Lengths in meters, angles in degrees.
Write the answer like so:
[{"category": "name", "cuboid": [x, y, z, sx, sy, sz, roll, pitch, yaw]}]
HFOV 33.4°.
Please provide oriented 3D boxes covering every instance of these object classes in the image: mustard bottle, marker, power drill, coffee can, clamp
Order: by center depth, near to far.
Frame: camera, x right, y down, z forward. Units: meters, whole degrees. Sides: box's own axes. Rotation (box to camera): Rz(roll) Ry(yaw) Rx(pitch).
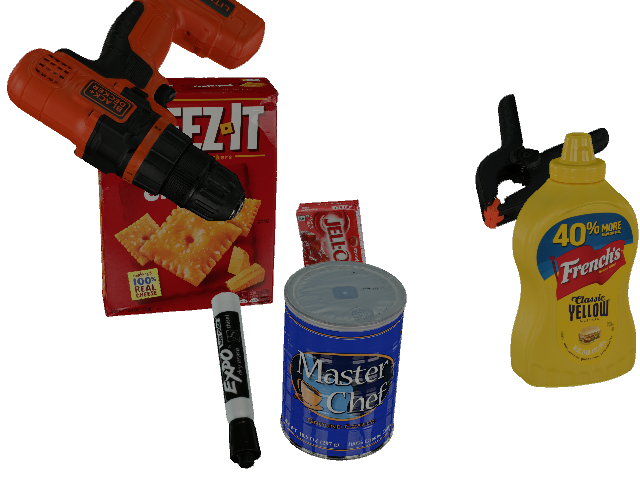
[{"category": "marker", "cuboid": [-0.053, 0.086, 0.672, 0.020, 0.121, 0.020, -7, -37, -6]}, {"category": "power drill", "cuboid": [-0.110, -0.116, 0.793, 0.184, 0.187, 0.057, 33, -43, -6]}, {"category": "mustard bottle", "cuboid": [0.195, 0.013, 0.815, 0.096, 0.192, 0.058, -6, 16, -11]}, {"category": "coffee can", "cuboid": [0.018, 0.103, 0.923, 0.103, 0.140, 0.103, 2, 29, -1]}, {"category": "clamp", "cuboid": [0.202, -0.084, 1.087, 0.120, 0.039, 0.171, 29, 55, 30]}]

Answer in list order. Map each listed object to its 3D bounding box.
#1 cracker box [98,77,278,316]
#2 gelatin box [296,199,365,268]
[{"category": "cracker box", "cuboid": [-0.125, -0.041, 1.001, 0.164, 0.214, 0.072, -3, 21, -14]}, {"category": "gelatin box", "cuboid": [0.013, -0.003, 1.288, 0.073, 0.089, 0.030, -2, 29, 11]}]
